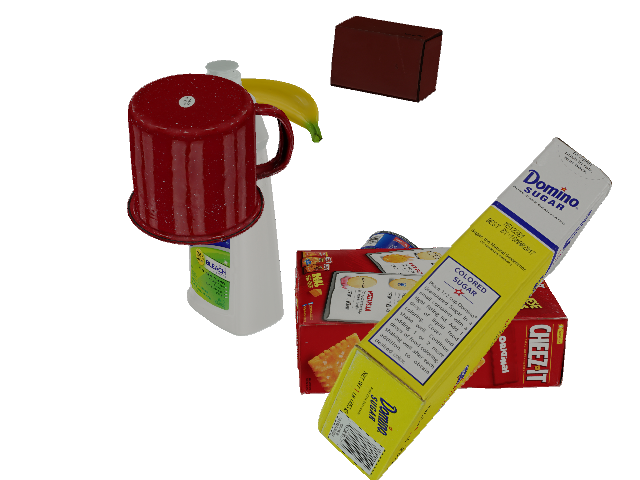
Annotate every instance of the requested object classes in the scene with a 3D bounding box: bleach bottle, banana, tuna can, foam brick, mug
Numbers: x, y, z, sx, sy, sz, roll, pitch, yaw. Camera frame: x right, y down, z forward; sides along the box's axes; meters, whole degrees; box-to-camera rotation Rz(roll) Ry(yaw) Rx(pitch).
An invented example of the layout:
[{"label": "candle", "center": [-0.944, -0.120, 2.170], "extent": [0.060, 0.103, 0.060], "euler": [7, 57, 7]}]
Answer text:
[{"label": "bleach bottle", "center": [-0.084, -0.042, 0.967], "extent": [0.068, 0.251, 0.103], "euler": [-23, 35, -33]}, {"label": "banana", "center": [-0.083, -0.151, 1.173], "extent": [0.198, 0.037, 0.069], "euler": [9, 43, 18]}, {"label": "tuna can", "center": [0.082, 0.032, 1.224], "extent": [0.086, 0.086, 0.033], "euler": [0, 38, 47]}, {"label": "foam brick", "center": [0.053, -0.148, 0.868], "extent": [0.078, 0.051, 0.052], "euler": [14, 24, 19]}, {"label": "mug", "center": [-0.072, -0.059, 0.705], "extent": [0.117, 0.081, 0.093], "euler": [-12, 39, -18]}]

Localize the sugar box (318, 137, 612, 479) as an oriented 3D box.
[{"label": "sugar box", "center": [0.074, 0.032, 0.533], "extent": [0.176, 0.048, 0.093], "euler": [-40, -17, -32]}]

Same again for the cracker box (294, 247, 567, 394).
[{"label": "cracker box", "center": [0.085, 0.066, 0.918], "extent": [0.213, 0.072, 0.164], "euler": [-1, 21, -2]}]
